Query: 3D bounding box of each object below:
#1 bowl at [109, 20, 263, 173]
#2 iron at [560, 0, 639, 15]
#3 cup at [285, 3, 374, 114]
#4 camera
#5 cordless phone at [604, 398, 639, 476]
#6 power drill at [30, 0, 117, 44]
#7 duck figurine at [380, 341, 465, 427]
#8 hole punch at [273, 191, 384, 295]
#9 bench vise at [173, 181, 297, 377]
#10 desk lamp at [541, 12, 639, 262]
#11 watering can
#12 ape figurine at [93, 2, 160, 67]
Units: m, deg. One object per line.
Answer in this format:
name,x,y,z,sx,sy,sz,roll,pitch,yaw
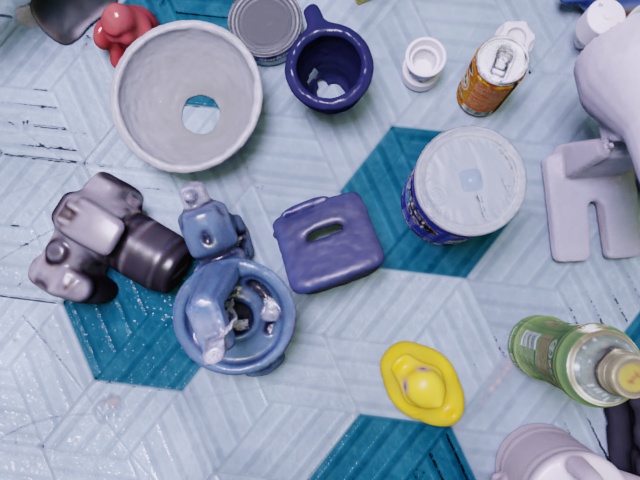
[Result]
bowl,-0.141,-0.152,0.642,0.167,0.075,0.167,0,86,2
iron,0.388,-0.326,0.600,0.258,0.141,0.119,-6,86,2
cup,0.007,-0.187,0.629,0.091,0.095,0.118,-18,85,1
camera,-0.220,0.015,0.620,0.136,0.101,0.143,29,88,4
cordless phone,0.353,0.190,0.543,0.094,0.185,0.148,-8,85,2
power drill,-0.305,-0.292,0.592,0.229,0.208,0.075,-44,85,-1
duck figurine,0.111,0.156,0.604,0.077,0.086,0.104,-44,85,-1
hole punch,0.006,0.002,0.617,0.108,0.091,0.101,-21,85,1
bench vise,-0.108,0.047,0.554,0.121,0.220,0.207,-38,85,0
desk lamp,0.301,-0.086,0.550,0.118,0.213,0.203,-5,86,2
watering can,0.246,0.243,0.539,0.173,0.194,0.101,-27,85,0
ape figurine,-0.217,-0.235,0.643,0.078,0.092,0.076,34,88,5
